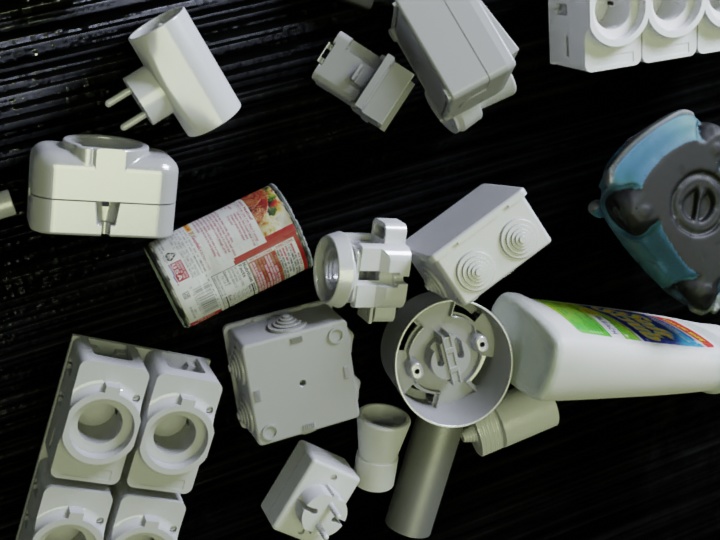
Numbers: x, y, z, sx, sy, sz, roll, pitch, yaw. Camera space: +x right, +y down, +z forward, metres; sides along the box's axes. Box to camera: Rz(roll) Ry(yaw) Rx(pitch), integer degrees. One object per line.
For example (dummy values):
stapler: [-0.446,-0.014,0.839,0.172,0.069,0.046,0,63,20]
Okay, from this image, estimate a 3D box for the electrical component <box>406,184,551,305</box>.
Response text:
electrical component: [0.087,-0.020,0.819,0.100,0.100,0.048,-36,103,-7]

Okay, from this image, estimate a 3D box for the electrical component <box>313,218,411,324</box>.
electrical component: [0.000,0.000,0.814,0.057,0.058,0.078,1,106,-24]

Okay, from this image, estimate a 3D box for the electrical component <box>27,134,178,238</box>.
electrical component: [-0.174,-0.058,0.729,0.095,0.054,0.059,2,106,-22]

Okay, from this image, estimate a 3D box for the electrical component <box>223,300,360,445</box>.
electrical component: [-0.051,0.079,0.826,0.100,0.048,0.099,-14,110,-18]

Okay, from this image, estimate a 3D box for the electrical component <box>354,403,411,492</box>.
electrical component: [0.015,0.147,0.877,0.044,0.044,0.065,0,112,-21]

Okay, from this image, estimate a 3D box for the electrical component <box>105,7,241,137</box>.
electrical component: [-0.133,-0.124,0.729,0.079,0.044,0.077,-34,116,-8]

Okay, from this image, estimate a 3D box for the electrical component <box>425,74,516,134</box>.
electrical component: [0.083,-0.135,0.809,0.055,0.045,0.045,-37,116,-6]

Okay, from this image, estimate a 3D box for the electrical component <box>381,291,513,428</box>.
electrical component: [0.068,0.068,0.858,0.099,0.064,0.099,-6,109,-19]

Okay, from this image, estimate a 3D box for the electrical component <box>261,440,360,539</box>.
electrical component: [-0.034,0.185,0.849,0.047,0.077,0.065,29,95,-26]

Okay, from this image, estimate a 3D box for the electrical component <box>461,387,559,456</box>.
electrical component: [0.122,0.126,0.910,0.081,0.043,0.043,-20,113,-14]

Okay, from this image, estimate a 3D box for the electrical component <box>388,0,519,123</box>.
electrical component: [0.064,-0.164,0.757,0.061,0.061,0.096,-29,84,-5]

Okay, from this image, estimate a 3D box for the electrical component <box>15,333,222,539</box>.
electrical component: [-0.180,0.152,0.791,0.105,0.060,0.186,13,102,-24]

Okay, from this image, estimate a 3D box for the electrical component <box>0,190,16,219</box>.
electrical component: [-0.260,-0.036,0.709,0.062,0.043,0.043,-20,113,-16]

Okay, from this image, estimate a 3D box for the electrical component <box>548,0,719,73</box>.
electrical component: [0.227,-0.210,0.832,0.150,0.062,0.089,-12,111,-17]

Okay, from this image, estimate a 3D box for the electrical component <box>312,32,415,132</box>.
electrical component: [0.001,-0.134,0.763,0.064,0.081,0.042,32,92,2]
